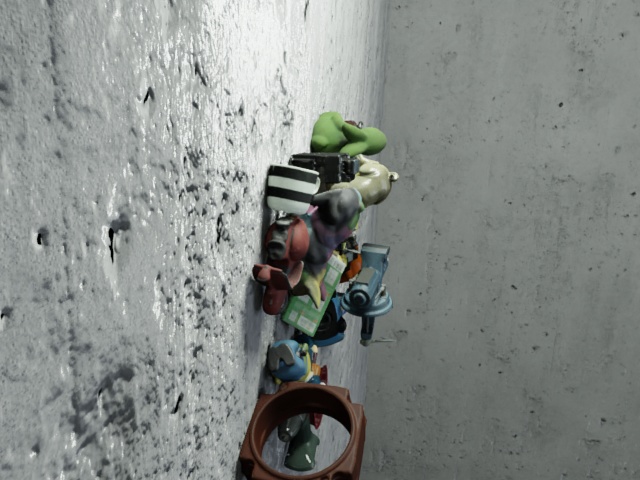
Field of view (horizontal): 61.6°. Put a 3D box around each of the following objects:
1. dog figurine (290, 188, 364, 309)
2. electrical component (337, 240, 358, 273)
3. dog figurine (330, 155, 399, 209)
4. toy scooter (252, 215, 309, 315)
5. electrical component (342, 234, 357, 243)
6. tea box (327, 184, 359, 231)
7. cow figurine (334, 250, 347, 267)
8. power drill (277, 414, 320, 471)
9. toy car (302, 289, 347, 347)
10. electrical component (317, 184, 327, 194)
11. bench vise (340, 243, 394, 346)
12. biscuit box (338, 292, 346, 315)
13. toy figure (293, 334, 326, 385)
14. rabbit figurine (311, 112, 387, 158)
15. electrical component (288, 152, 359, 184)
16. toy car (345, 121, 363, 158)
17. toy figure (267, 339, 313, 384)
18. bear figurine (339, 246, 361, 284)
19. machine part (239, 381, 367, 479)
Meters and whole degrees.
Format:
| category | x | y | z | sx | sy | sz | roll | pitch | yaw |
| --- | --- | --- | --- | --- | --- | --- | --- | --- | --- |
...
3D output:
| category | x | y | z | sx | sy | sz | roll | pitch | yaw |
| --- | --- | --- | --- | --- | --- | --- | --- | --- | --- |
| dog figurine | 0.004 | 0.018 | 1.044 | 0.108 | 0.192 | 0.219 | -38 | 117 | -79 |
| electrical component | 0.061 | 0.039 | 1.417 | 0.048 | 0.075 | 0.119 | 58 | -10 | 27 |
| dog figurine | 0.074 | -0.089 | 1.161 | 0.121 | 0.172 | 0.190 | 55 | 30 | -17 |
| toy scooter | -0.071 | 0.034 | 0.914 | 0.135 | 0.075 | 0.184 | 58 | 43 | -71 |
| electrical component | 0.025 | -0.005 | 1.127 | 0.063 | 0.094 | 0.021 | 8 | 79 | -60 |
| tea box | 0.057 | -0.104 | 1.419 | 0.098 | 0.068 | 0.169 | -15 | -121 | 53 |
| cow figurine | -0.002 | -0.005 | 1.251 | 0.068 | 0.098 | 0.167 | -23 | 99 | -72 |
| power drill | -0.052 | 0.418 | 1.204 | 0.232 | 0.086 | 0.207 | -71 | 155 | -61 |
| toy car | -0.005 | 0.167 | 1.284 | 0.103 | 0.109 | 0.161 | -146 | -138 | -75 |
| electrical component | 0.014 | -0.115 | 1.316 | 0.078 | 0.045 | 0.102 | 57 | 23 | -74 |
| bench vise | 0.115 | 0.135 | 1.274 | 0.224 | 0.129 | 0.240 | -74 | 164 | -65 |
| biscuit box | 0.047 | 0.195 | 1.634 | 0.202 | 0.063 | 0.059 | 2 | 94 | -79 |
| toy figure | -0.031 | 0.278 | 1.177 | 0.064 | 0.058 | 0.155 | -62 | -154 | 30 |
| rabbit figurine | 0.071 | -0.243 | 1.269 | 0.159 | 0.170 | 0.121 | -45 | 138 | -75 |
| electrical component | 0.012 | -0.148 | 1.097 | 0.115 | 0.134 | 0.058 | -52 | 143 | -72 |
| toy car | 0.063 | -0.257 | 1.439 | 0.202 | 0.089 | 0.053 | -76 | 162 | -46 |
| toy figure | -0.057 | 0.238 | 1.061 | 0.180 | 0.082 | 0.089 | 66 | 32 | -64 |
| bear figurine | 0.056 | 0.041 | 1.551 | 0.195 | 0.132 | 0.120 | 51 | 41 | -49 |
| machine part | -0.026 | 0.352 | 0.940 | 0.201 | 0.202 | 0.087 | -71 | 161 | -50 |
